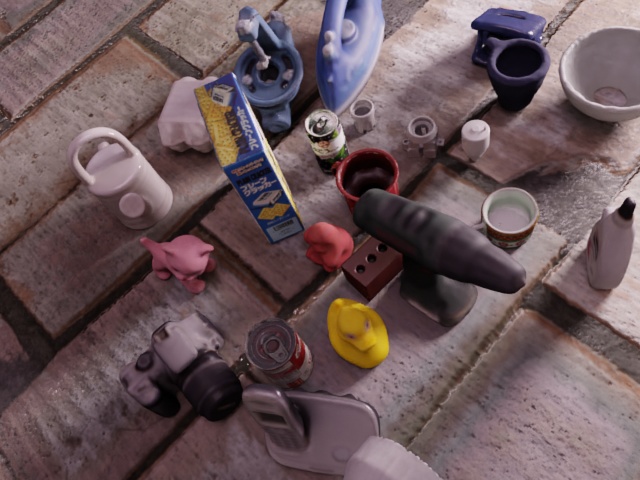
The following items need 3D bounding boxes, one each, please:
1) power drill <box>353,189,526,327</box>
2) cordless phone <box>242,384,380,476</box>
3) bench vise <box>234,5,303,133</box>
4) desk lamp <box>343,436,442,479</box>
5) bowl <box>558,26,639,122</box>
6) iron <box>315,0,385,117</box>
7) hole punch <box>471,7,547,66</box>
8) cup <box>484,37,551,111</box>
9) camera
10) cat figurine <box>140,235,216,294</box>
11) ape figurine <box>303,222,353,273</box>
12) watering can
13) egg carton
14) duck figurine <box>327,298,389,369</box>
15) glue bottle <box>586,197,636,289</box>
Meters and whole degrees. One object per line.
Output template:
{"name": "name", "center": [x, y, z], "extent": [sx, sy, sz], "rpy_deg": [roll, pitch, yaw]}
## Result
{"name": "power drill", "center": [0.147, 0.029, 0.716], "extent": [0.229, 0.209, 0.076], "rpy_deg": [33, 75, 27]}
{"name": "cordless phone", "center": [-0.009, 0.215, 0.669], "extent": [0.147, 0.185, 0.094], "rpy_deg": [0, 62, 14]}
{"name": "bench vise", "center": [-0.099, -0.317, 0.957], "extent": [0.121, 0.220, 0.207], "rpy_deg": [-19, 59, 4]}
{"name": "desk lamp", "center": [0.049, 0.318, 0.583], "extent": [0.117, 0.214, 0.203], "rpy_deg": [32, 74, 27]}
{"name": "bowl", "center": [0.443, -0.236, 0.861], "extent": [0.167, 0.075, 0.167], "rpy_deg": [-6, 61, 11]}
{"name": "iron", "center": [0.036, -0.355, 0.989], "extent": [0.118, 0.142, 0.258], "rpy_deg": [4, 64, 16]}
{"name": "hole punch", "center": [0.309, -0.347, 0.945], "extent": [0.108, 0.091, 0.101], "rpy_deg": [22, 70, 23]}
{"name": "cup", "center": [0.298, -0.257, 0.897], "extent": [0.092, 0.095, 0.117], "rpy_deg": [-34, 60, -5]}
{"name": "camera", "center": [-0.181, 0.187, 0.776], "extent": [0.143, 0.101, 0.136], "rpy_deg": [-43, 61, -10]}
{"name": "cat figurine", "center": [-0.213, 0.024, 0.862], "extent": [0.127, 0.118, 0.067], "rpy_deg": [18, 68, 22]}
{"name": "ape figurine", "center": [0.008, 0.003, 0.833], "extent": [0.076, 0.092, 0.077], "rpy_deg": [-17, 60, 5]}
{"name": "watering can", "center": [-0.317, -0.102, 0.911], "extent": [0.172, 0.194, 0.101], "rpy_deg": [29, 73, 26]}
{"name": "egg carton", "center": [-0.225, -0.227, 1.028], "extent": [0.107, 0.069, 0.150], "rpy_deg": [4, 64, 16]}
{"name": "duck figurine", "center": [0.045, 0.115, 0.767], "extent": [0.077, 0.086, 0.104], "rpy_deg": [-34, 60, -5]}
{"name": "glue bottle", "center": [0.360, -0.005, 0.701], "extent": [0.037, 0.173, 0.078], "rpy_deg": [-3, 62, 13]}
